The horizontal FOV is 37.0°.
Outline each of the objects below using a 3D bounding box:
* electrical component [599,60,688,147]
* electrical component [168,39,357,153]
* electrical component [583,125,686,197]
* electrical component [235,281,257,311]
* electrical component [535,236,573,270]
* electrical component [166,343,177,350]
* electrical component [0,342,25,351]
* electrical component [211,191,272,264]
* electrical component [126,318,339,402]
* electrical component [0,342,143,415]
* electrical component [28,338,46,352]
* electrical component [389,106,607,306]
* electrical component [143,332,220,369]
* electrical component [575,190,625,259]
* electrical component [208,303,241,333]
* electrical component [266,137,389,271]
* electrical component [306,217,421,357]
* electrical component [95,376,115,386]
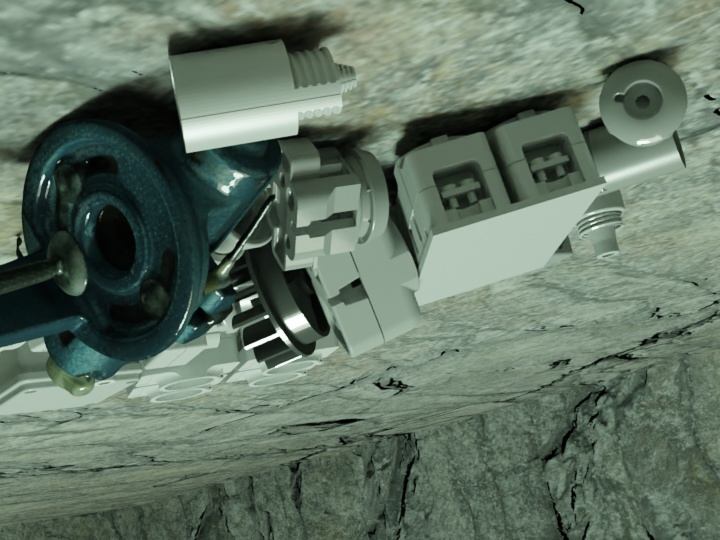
[{"bbox_3d":[0.165,-0.092,0.624,0.048,0.048,0.062,-16,173,14],"label":"electrical component"},{"bbox_3d":[-0.042,-0.080,0.482,0.081,0.043,0.043,-11,167,-9],"label":"electrical component"},{"bbox_3d":[0.166,-0.074,0.700,0.081,0.043,0.043,-18,166,22],"label":"electrical component"},{"bbox_3d":[-0.075,0.011,0.821,0.077,0.047,0.065,-11,166,-7],"label":"electrical component"},{"bbox_3d":[0.111,-0.021,0.861,0.083,0.047,0.076,-3,164,-36],"label":"electrical component"},{"bbox_3d":[-0.123,0.010,0.731,0.058,0.078,0.057,19,-159,19],"label":"electrical component"},{"bbox_3d":[-0.252,0.036,0.772,0.048,0.048,0.062,-16,173,16],"label":"electrical component"},{"bbox_3d":[-0.084,-0.027,0.662,0.045,0.045,0.055,0,162,-42],"label":"electrical component"},{"bbox_3d":[-0.125,0.077,1.020,0.186,0.060,0.105,-7,166,-22],"label":"electrical component"},{"bbox_3d":[-0.262,0.084,0.932,0.109,0.056,0.109,-2,163,-38],"label":"electrical component"},{"bbox_3d":[-0.190,0.027,0.752,0.062,0.061,0.096,-24,163,39],"label":"electrical component"},{"bbox_3d":[0.079,-0.038,0.705,0.105,0.060,0.186,-17,166,-6],"label":"electrical component"},{"bbox_3d":[-0.145,0.051,0.924,0.077,0.047,0.066,-6,165,-27],"label":"electrical component"},{"bbox_3d":[0.179,-0.040,0.810,0.048,0.062,0.048,-12,167,-3],"label":"electrical component"},{"bbox_3d":[-0.127,0.030,0.861,0.062,0.048,0.048,-9,168,13],"label":"electrical component"},{"bbox_3d":[-0.019,-0.040,0.625,0.057,0.058,0.078,-10,128,-21],"label":"electrical component"},{"bbox_3d":[0.000,0.000,0.697,0.059,0.095,0.053,-25,-156,-8],"label":"electrical component"},{"bbox_3d":[-0.212,0.062,0.873,0.048,0.062,0.048,-12,167,-3],"label":"electrical component"}]
